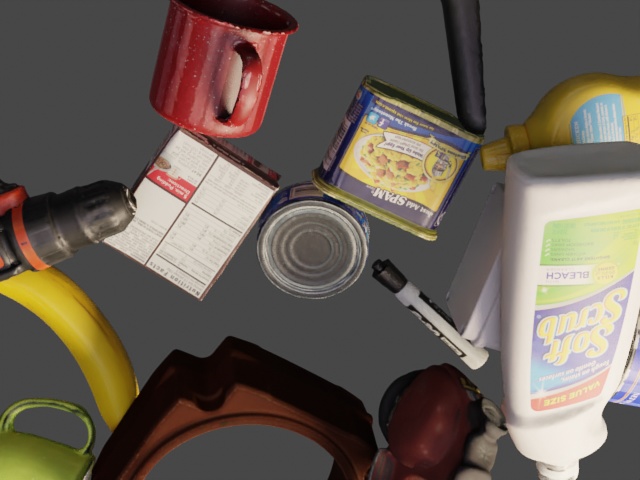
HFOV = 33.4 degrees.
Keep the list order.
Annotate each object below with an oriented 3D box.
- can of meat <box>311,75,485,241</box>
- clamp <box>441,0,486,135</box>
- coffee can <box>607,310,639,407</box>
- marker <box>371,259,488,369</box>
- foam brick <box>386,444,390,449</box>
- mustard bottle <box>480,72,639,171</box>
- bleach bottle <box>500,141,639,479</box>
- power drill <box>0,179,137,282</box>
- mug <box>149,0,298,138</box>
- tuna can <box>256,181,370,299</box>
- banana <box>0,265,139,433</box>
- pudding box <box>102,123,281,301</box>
[{"bbox_3d":[0.057,-0.060,0.775,0.102,0.057,0.084,24,107,-9],"label":"can of meat"},{"bbox_3d":[0.098,-0.187,0.724,0.210,0.036,0.164,40,89,-10],"label":"clamp"},{"bbox_3d":[0.284,0.083,0.807,0.140,0.103,0.103,11,110,-5],"label":"coffee can"},{"bbox_3d":[0.086,0.057,0.840,0.121,0.020,0.020,43,105,-15],"label":"marker"},{"bbox_3d":[0.093,0.195,0.875,0.078,0.051,0.053,27,108,-10],"label":"foam brick"},{"bbox_3d":[0.211,-0.074,0.770,0.191,0.058,0.096,-9,116,2],"label":"mustard bottle"},{"bbox_3d":[0.177,0.061,0.740,0.102,0.068,0.251,-5,115,-3],"label":"bleach bottle"},{"bbox_3d":[-0.241,-0.061,0.751,0.184,0.057,0.187,-20,102,6],"label":"power drill"},{"bbox_3d":[-0.065,-0.117,0.724,0.093,0.117,0.082,4,118,-29],"label":"mug"},{"bbox_3d":[-0.005,0.001,0.805,0.086,0.033,0.086,1,116,2],"label":"tuna can"},{"bbox_3d":[-0.196,0.074,0.836,0.070,0.037,0.197,-32,108,30],"label":"banana"},{"bbox_3d":[-0.096,-0.023,0.797,0.090,0.039,0.114,33,109,-12],"label":"pudding box"}]
